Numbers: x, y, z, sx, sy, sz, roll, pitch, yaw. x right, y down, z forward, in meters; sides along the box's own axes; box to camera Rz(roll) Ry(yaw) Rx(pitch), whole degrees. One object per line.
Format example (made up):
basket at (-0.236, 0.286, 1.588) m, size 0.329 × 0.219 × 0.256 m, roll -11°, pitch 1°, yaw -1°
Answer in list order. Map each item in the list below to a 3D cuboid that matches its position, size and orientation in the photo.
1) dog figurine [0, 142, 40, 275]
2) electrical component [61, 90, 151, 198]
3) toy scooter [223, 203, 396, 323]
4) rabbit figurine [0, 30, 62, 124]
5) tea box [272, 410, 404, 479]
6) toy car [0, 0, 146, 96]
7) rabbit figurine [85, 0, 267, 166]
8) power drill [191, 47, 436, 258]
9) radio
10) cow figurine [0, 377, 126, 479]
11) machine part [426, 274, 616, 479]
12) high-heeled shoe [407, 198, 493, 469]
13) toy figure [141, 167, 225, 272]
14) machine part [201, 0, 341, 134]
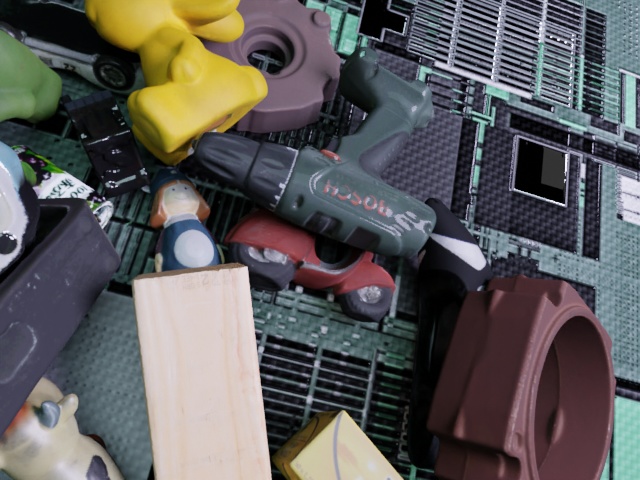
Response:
dog figurine at (-0.324, -0.028, 0.397) m, size 0.191 × 0.108 × 0.219 m, roll -36°, pitch 39°, yaw -23°
electrical component at (-0.216, -0.106, 0.535) m, size 0.048 × 0.074 × 0.119 m, roll -24°, pitch 50°, yaw -17°
toy scooter at (-0.001, -0.002, 0.556) m, size 0.184 × 0.075 × 0.135 m, roll 19°, pitch 69°, yaw -11°
rabbit figurine at (-0.325, -0.108, 0.484) m, size 0.121 × 0.159 × 0.170 m, roll 20°, pitch 84°, yaw -17°
tea box at (0.041, 0.238, 0.476) m, size 0.068 × 0.098 × 0.169 m, roll -38°, pitch 83°, yaw -22°
toy car at (-0.261, -0.210, 0.569) m, size 0.202 × 0.056 × 0.073 m, roll 16°, pitch 63°, yaw -5°
rabbit figurine at (-0.140, -0.180, 0.505) m, size 0.162 × 0.122 × 0.173 m, roll -40°, pitch 92°, yaw -3°
power drill at (0.020, -0.097, 0.527) m, size 0.232 × 0.086 × 0.207 m, roll 29°, pitch 53°, yaw -4°
radio at (-0.261, 0.062, 0.402) m, size 0.131 × 0.073 × 0.230 m, roll -3°, pitch 41°, yaw 19°
cow figurine at (-0.196, 0.191, 0.416) m, size 0.085 × 0.127 × 0.195 m, roll -33°, pitch 85°, yaw -24°
machine part at (0.199, 0.150, 0.500) m, size 0.200 × 0.087 × 0.201 m, roll 40°, pitch 62°, yaw -35°
high-heeled shoe at (0.108, 0.092, 0.533) m, size 0.145 × 0.086 × 0.248 m, roll -23°, pitch 97°, yaw -37°
toy figure at (-0.135, -0.008, 0.536) m, size 0.064 × 0.058 × 0.154 m, roll 5°, pitch 64°, yaw -54°
machine part at (-0.062, -0.208, 0.618) m, size 0.179 × 0.056 × 0.179 m, roll 4°, pitch 73°, yaw -12°
